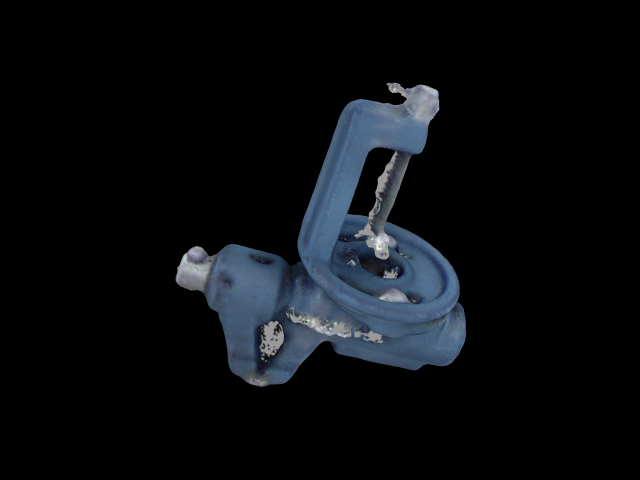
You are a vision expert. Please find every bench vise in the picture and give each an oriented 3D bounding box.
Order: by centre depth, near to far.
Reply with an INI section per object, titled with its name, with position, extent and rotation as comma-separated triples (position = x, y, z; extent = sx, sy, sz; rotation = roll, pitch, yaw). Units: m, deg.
[bench vise]
position = 0.007, 0.007, 0.390
extent = 0.208, 0.220, 0.121
rotation = -10, 33, -15
